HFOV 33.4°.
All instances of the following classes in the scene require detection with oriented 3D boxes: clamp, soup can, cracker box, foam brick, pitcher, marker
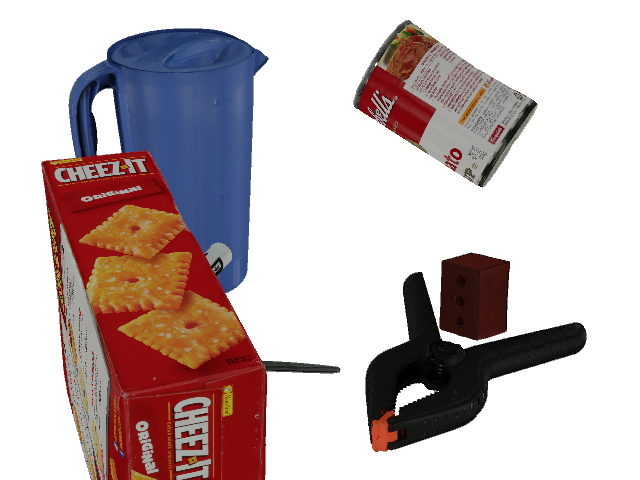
[{"bbox_3d":[0.091,0.093,0.846,0.165,0.036,0.209,22,38,35],"label":"clamp"},{"bbox_3d":[0.082,-0.090,0.704,0.102,0.068,0.068,34,6,9],"label":"soup can"},{"bbox_3d":[-0.091,0.072,0.564,0.072,0.164,0.214,-9,34,-19],"label":"cracker box"},{"bbox_3d":[0.159,0.058,1.106,0.051,0.078,0.053,-14,20,-42],"label":"foam brick"},{"bbox_3d":[-0.135,-0.068,1.002,0.149,0.243,0.144,8,28,13],"label":"pitcher"},{"bbox_3d":[-0.099,0.039,0.770,0.020,0.020,0.121,0,30,27],"label":"marker"}]

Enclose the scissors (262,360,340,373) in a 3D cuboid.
[{"bbox_3d":[-0.088,0.122,0.997,0.202,0.016,0.096,8,17,10],"label":"scissors"}]
